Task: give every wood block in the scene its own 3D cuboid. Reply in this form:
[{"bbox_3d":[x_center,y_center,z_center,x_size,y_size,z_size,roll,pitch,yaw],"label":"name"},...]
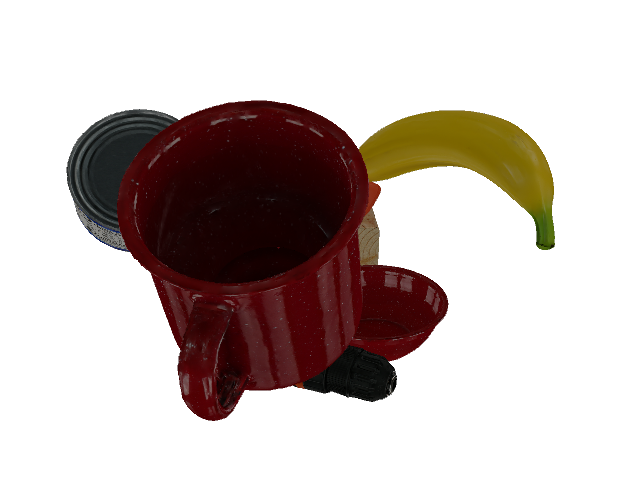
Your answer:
[{"bbox_3d":[0.021,-0.020,1.449,0.090,0.090,0.206,-1,26,-5],"label":"wood block"}]

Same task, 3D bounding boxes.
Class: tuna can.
[{"bbox_3d":[-0.111,-0.036,0.660,0.086,0.086,0.034,0,-26,-5],"label":"tuna can"}]

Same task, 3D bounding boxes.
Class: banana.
[{"bbox_3d":[0.086,-0.053,0.700,0.037,0.069,0.198,26,-1,-38],"label":"banana"}]

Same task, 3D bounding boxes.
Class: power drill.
[{"bbox_3d":[-0.006,0.034,0.923,0.185,0.187,0.057,14,0,18],"label":"power drill"}]

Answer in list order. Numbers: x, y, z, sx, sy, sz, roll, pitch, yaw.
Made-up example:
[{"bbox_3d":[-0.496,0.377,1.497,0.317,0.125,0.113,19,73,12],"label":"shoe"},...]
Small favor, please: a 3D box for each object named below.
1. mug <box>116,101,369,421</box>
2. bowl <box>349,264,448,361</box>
[{"bbox_3d":[-0.028,0.016,0.413,0.093,0.117,0.081,7,-37,11],"label":"mug"},{"bbox_3d":[0.061,0.089,1.192,0.162,0.055,0.162,-1,28,0],"label":"bowl"}]
